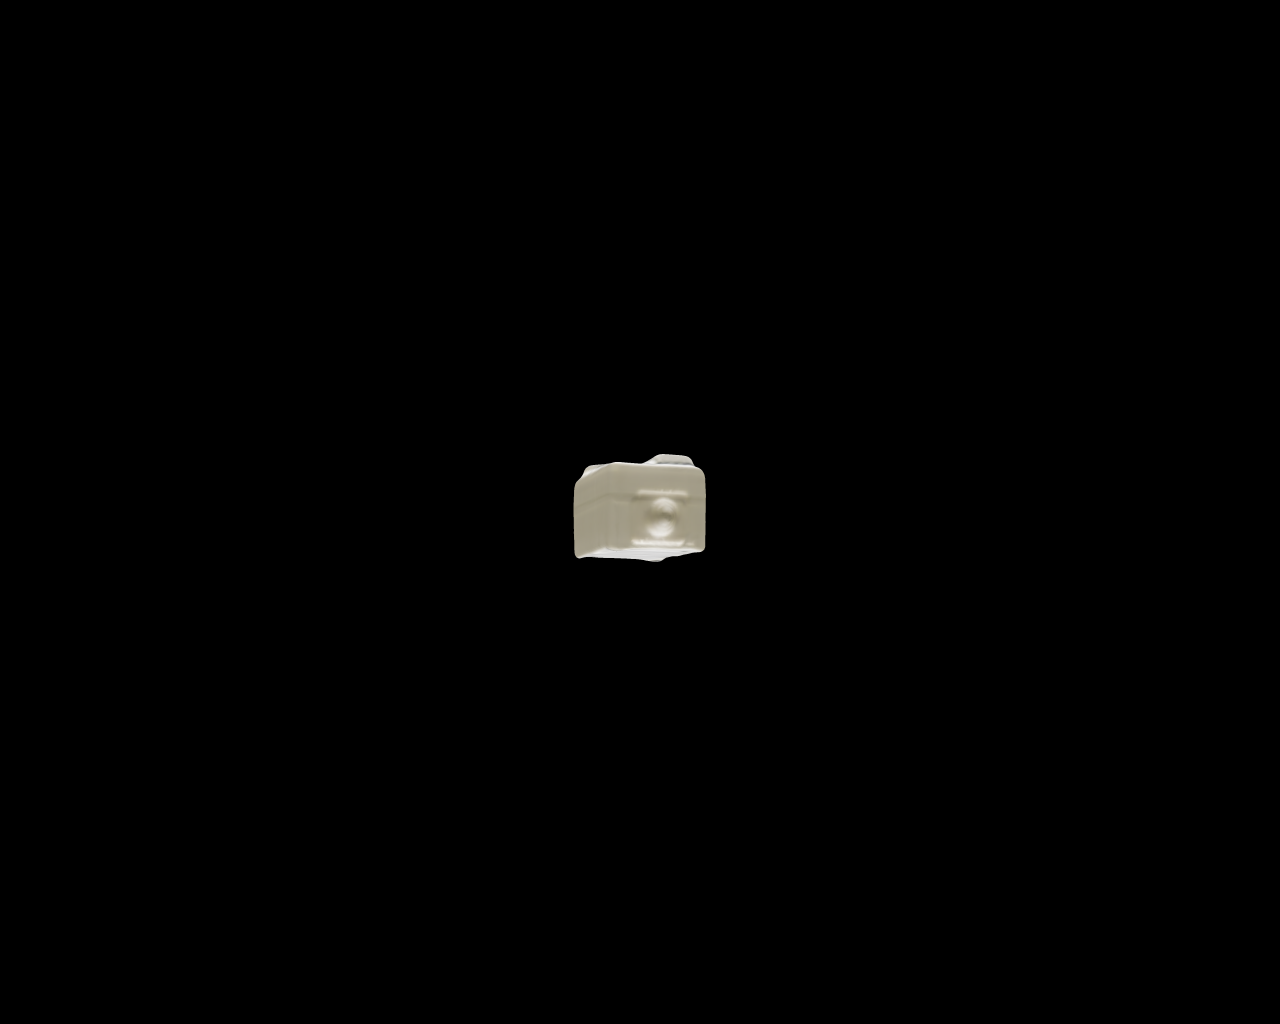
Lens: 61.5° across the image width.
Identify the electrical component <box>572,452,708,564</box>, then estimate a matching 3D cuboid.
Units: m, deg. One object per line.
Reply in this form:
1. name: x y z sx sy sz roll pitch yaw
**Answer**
1. electrical component: 0.001 -0.003 0.650 0.062 0.061 0.096 2 -7 -19
